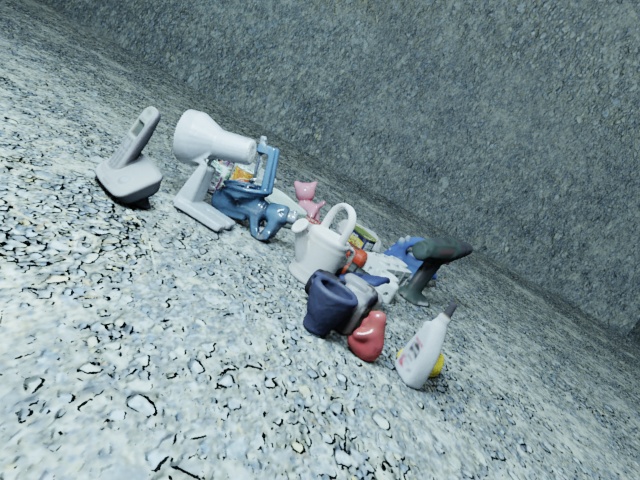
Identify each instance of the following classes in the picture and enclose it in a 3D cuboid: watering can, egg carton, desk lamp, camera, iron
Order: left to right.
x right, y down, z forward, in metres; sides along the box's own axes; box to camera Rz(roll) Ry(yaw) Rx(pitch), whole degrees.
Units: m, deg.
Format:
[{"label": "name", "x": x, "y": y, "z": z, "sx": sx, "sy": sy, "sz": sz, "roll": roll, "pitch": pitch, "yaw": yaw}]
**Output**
[{"label": "desk lamp", "x": -0.246, "y": -0.160, "z": 1.284, "sx": 0.203, "sy": 0.213, "sz": 0.118, "roll": 32, "pitch": 14, "yaw": 7}, {"label": "watering can", "x": 0.013, "y": 0.006, "z": 1.269, "sx": 0.100, "sy": 0.194, "sz": 0.173, "roll": 38, "pitch": 16, "yaw": 30}, {"label": "camera", "x": 0.049, "y": 0.110, "z": 1.168, "sx": 0.136, "sy": 0.101, "sz": 0.143, "roll": 35, "pitch": 14, "yaw": 19}, {"label": "egg carton", "x": 0.120, "y": -0.006, "z": 1.800, "sx": 0.150, "sy": 0.069, "sz": 0.107, "roll": 27, "pitch": 14, "yaw": -12}, {"label": "iron", "x": 0.283, "y": 0.046, "z": 1.798, "sx": 0.259, "sy": 0.141, "sz": 0.118, "roll": 17, "pitch": 19, "yaw": -44}]

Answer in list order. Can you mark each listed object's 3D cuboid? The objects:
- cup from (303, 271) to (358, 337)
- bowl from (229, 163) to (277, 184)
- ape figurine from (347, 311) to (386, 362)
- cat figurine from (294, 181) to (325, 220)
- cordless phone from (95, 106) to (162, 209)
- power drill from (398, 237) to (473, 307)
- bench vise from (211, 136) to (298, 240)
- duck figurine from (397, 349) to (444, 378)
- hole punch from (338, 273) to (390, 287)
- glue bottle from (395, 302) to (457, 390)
[{"label": "cup", "x": 0.003, "y": 0.119, "z": 1.050, "sx": 0.092, "sy": 0.095, "sz": 0.117, "roll": 17, "pitch": 18, "yaw": -42}, {"label": "bowl", "x": -0.219, "y": -0.186, "z": 1.731, "sx": 0.167, "sy": 0.074, "sz": 0.167, "roll": 28, "pitch": 14, "yaw": -7}, {"label": "ape figurine", "x": 0.092, "y": 0.171, "z": 1.058, "sx": 0.078, "sy": 0.092, "sz": 0.076, "roll": 16, "pitch": 19, "yaw": -44}, {"label": "cat figurine", "x": -0.037, "y": -0.130, "z": 1.816, "sx": 0.127, "sy": 0.117, "sz": 0.067, "roll": 37, "pitch": 15, "yaw": 27}, {"label": "cordless phone", "x": -0.360, "y": -0.169, "z": 1.142, "sx": 0.094, "sy": 0.185, "sz": 0.147, "roll": 13, "pitch": 21, "yaw": -50}, {"label": "power drill", "x": 0.315, "y": 0.081, "z": 1.597, "sx": 0.231, "sy": 0.208, "sz": 0.075, "roll": 15, "pitch": 20, "yaw": -48}, {"label": "bench vise", "x": -0.132, "y": -0.124, "z": 1.380, "sx": 0.208, "sy": 0.219, "sz": 0.121, "roll": 28, "pitch": 14, "yaw": -10}, {"label": "duck figurine", "x": 0.215, "y": 0.221, "z": 1.146, "sx": 0.105, "sy": 0.086, "sz": 0.077, "roll": 22, "pitch": 16, "yaw": -31}, {"label": "hole punch", "x": 0.094, "y": 0.103, "z": 1.307, "sx": 0.101, "sy": 0.091, "sz": 0.109, "roll": 35, "pitch": 14, "yaw": 19}, {"label": "glue bottle", "x": 0.202, "y": 0.186, "z": 1.057, "sx": 0.037, "sy": 0.173, "sz": 0.078, "roll": 24, "pitch": 15, "yaw": -24}]
